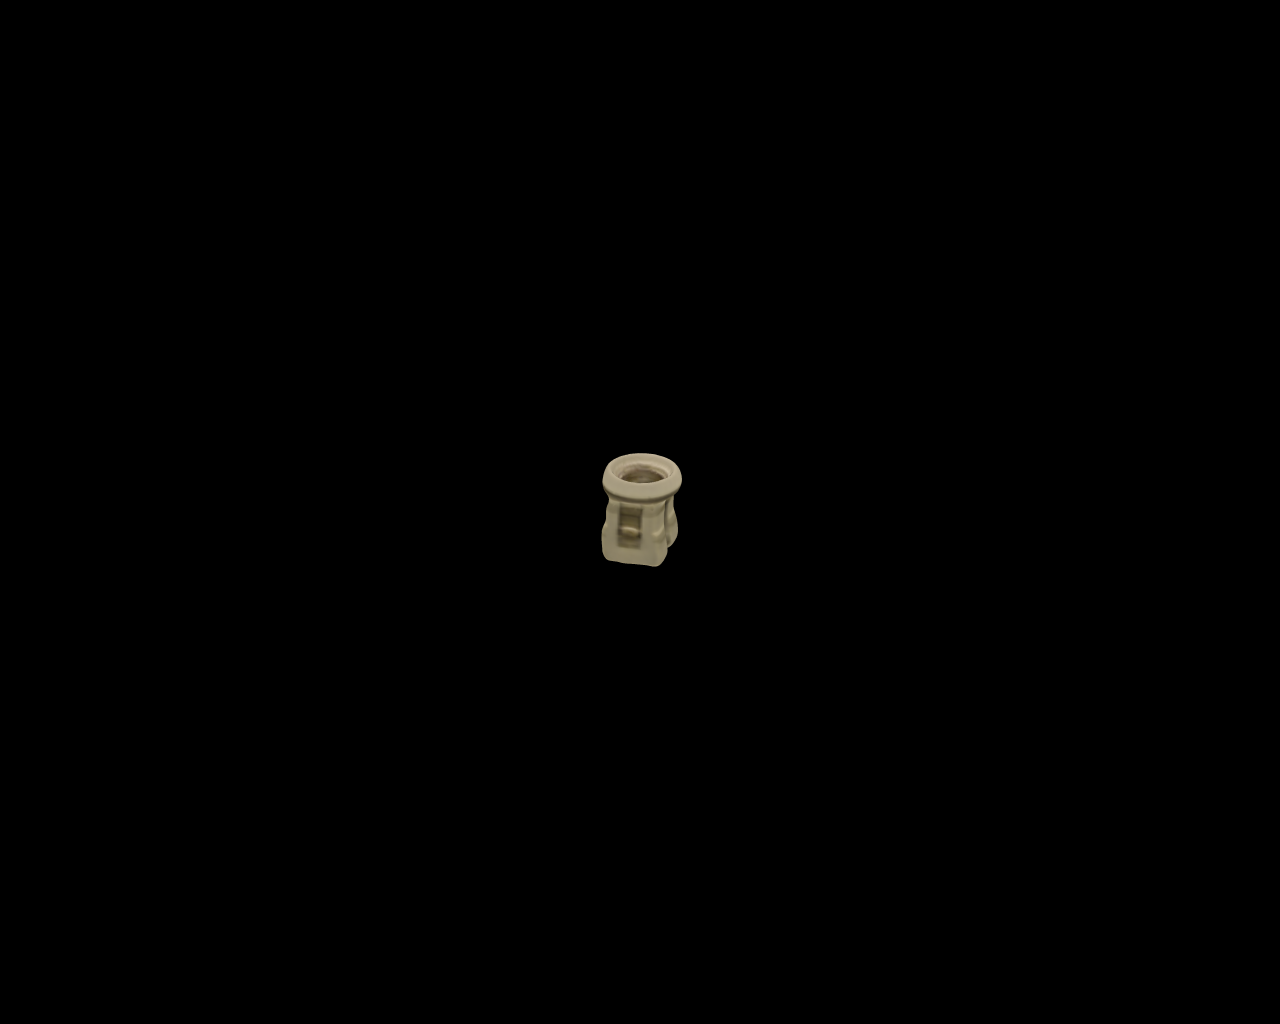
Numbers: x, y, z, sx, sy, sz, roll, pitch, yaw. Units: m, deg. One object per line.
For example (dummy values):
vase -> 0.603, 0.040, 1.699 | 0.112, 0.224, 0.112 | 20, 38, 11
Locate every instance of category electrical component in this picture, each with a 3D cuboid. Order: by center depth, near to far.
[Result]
electrical component -> 0.001, -0.003, 0.650 | 0.048, 0.055, 0.066 | 7, 27, 14
